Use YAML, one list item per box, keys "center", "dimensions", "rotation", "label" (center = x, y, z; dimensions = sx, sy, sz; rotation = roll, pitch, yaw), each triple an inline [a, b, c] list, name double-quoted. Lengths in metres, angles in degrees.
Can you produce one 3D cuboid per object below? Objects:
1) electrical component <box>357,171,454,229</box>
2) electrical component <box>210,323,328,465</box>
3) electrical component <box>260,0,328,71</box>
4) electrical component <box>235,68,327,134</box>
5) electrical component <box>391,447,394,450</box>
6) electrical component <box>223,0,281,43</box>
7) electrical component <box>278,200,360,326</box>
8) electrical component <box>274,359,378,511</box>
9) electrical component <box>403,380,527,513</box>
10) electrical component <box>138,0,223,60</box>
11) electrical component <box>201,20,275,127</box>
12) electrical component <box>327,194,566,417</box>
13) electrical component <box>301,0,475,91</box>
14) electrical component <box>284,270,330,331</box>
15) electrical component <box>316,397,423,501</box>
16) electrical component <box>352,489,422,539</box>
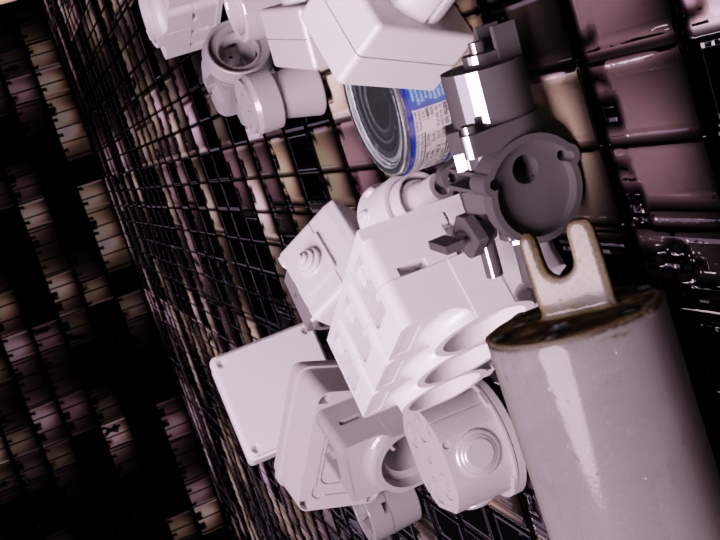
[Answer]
- center: [0.031, -0.037, 0.626]
  dimensions: [0.062, 0.048, 0.048]
  rotation: [-32, 78, 56]
  label: "electrical component"
- center: [-0.079, 0.122, 1.060]
  dimensions: [0.056, 0.109, 0.108]
  rotation: [112, 135, -71]
  label: "electrical component"
- center: [-0.029, -0.165, 0.655]
  dimensions: [0.083, 0.047, 0.075]
  rotation: [-151, 43, -66]
  label: "electrical component"
- center: [-0.058, -0.126, 0.781]
  dimensions: [0.045, 0.055, 0.045]
  rotation: [159, 90, -74]
  label: "electrical component"
- center: [0.030, 0.145, 0.857]
  dimensions: [0.040, 0.040, 0.046]
  rotation: [-144, 41, -62]
  label: "electrical component"
- center: [-0.066, -0.188, 0.748]
  dimensions: [0.055, 0.047, 0.055]
  rotation: [159, 90, -74]
  label: "electrical component"
- center: [0.000, 0.000, 0.673]
  dimensions: [0.096, 0.061, 0.061]
  rotation: [25, -155, -45]
  label: "electrical component"
- center: [-0.021, 0.133, 0.887]
  dimensions: [0.057, 0.078, 0.113]
  rotation: [41, 126, 54]
  label: "electrical component"
- center: [0.066, 0.110, 0.675]
  dimensions: [0.080, 0.051, 0.080]
  rotation: [160, 90, -74]
  label: "electrical component"
- center: [-0.168, -0.276, 0.950]
  dimensions: [0.186, 0.060, 0.105]
  rotation: [125, 123, -71]
  label: "electrical component"
- center: [-0.097, -0.163, 0.862]
  dimensions: [0.057, 0.058, 0.078]
  rotation: [101, 145, -67]
  label: "electrical component"
- center: [0.041, 0.023, 0.577]
  dimensions: [0.150, 0.089, 0.061]
  rotation: [107, 140, -65]
  label: "electrical component"
- center: [0.023, -0.129, 0.512]
  dimensions: [0.076, 0.066, 0.047]
  rotation: [-49, 58, 39]
  label: "electrical component"
- center: [-0.023, 0.010, 0.844]
  dimensions: [0.089, 0.050, 0.055]
  rotation: [110, 137, -66]
  label: "electrical component"
- center: [0.024, 0.117, 0.750]
  dimensions: [0.055, 0.089, 0.050]
  rotation: [-133, 28, -54]
  label: "electrical component"
- center: [0.022, 0.203, 0.938]
  dimensions: [0.055, 0.047, 0.055]
  rotation: [58, 160, 35]
  label: "electrical component"
